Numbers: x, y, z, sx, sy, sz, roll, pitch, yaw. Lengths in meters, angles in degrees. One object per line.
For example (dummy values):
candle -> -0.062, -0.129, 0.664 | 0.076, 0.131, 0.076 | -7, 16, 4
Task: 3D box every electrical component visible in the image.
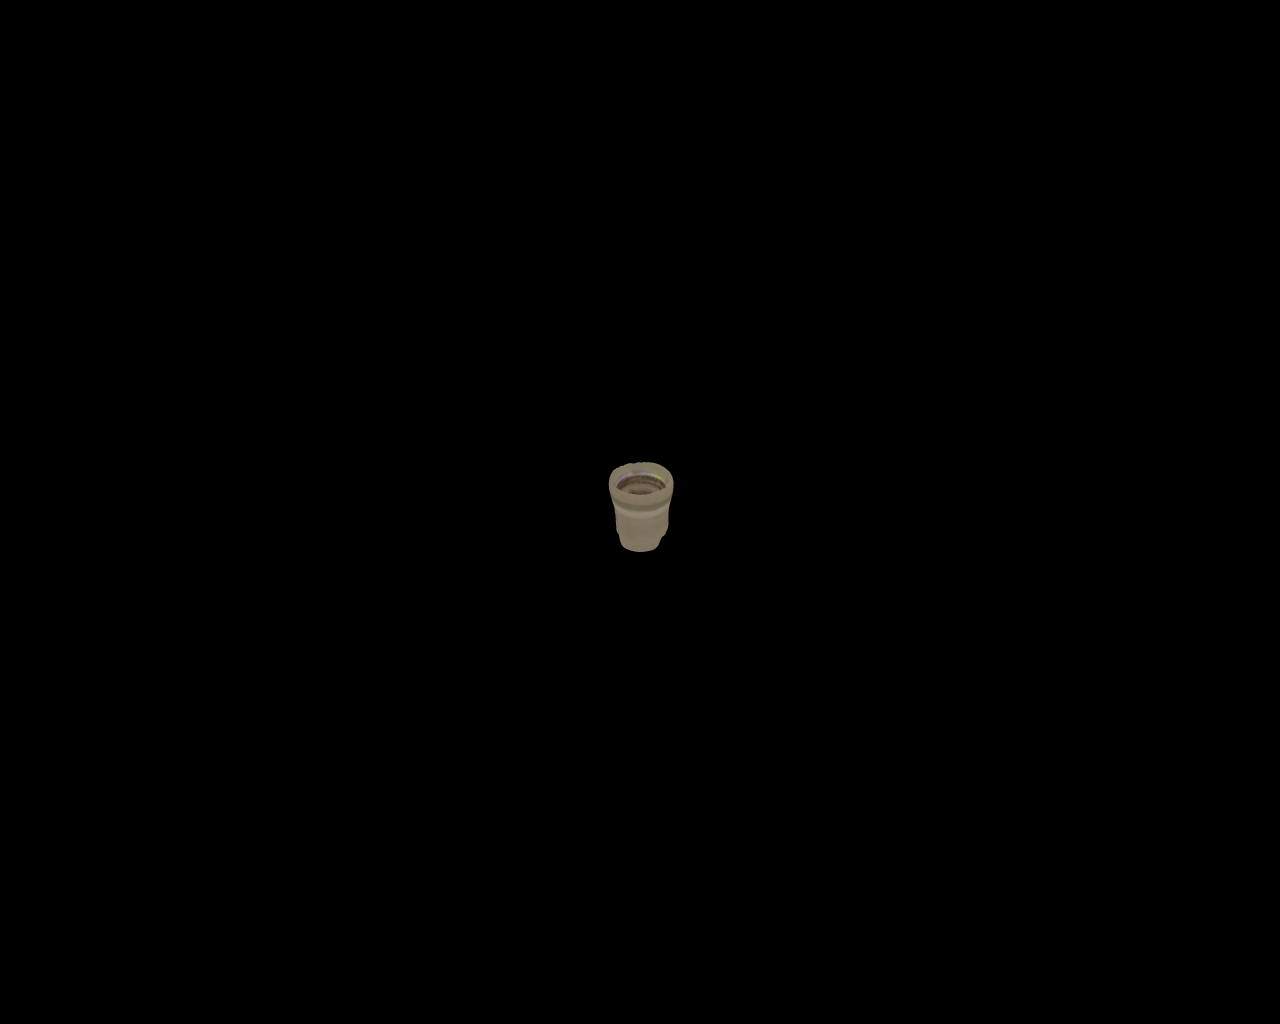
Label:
electrical component -> 0.001, -0.003, 0.650 | 0.040, 0.046, 0.040 | 0, 35, 0
